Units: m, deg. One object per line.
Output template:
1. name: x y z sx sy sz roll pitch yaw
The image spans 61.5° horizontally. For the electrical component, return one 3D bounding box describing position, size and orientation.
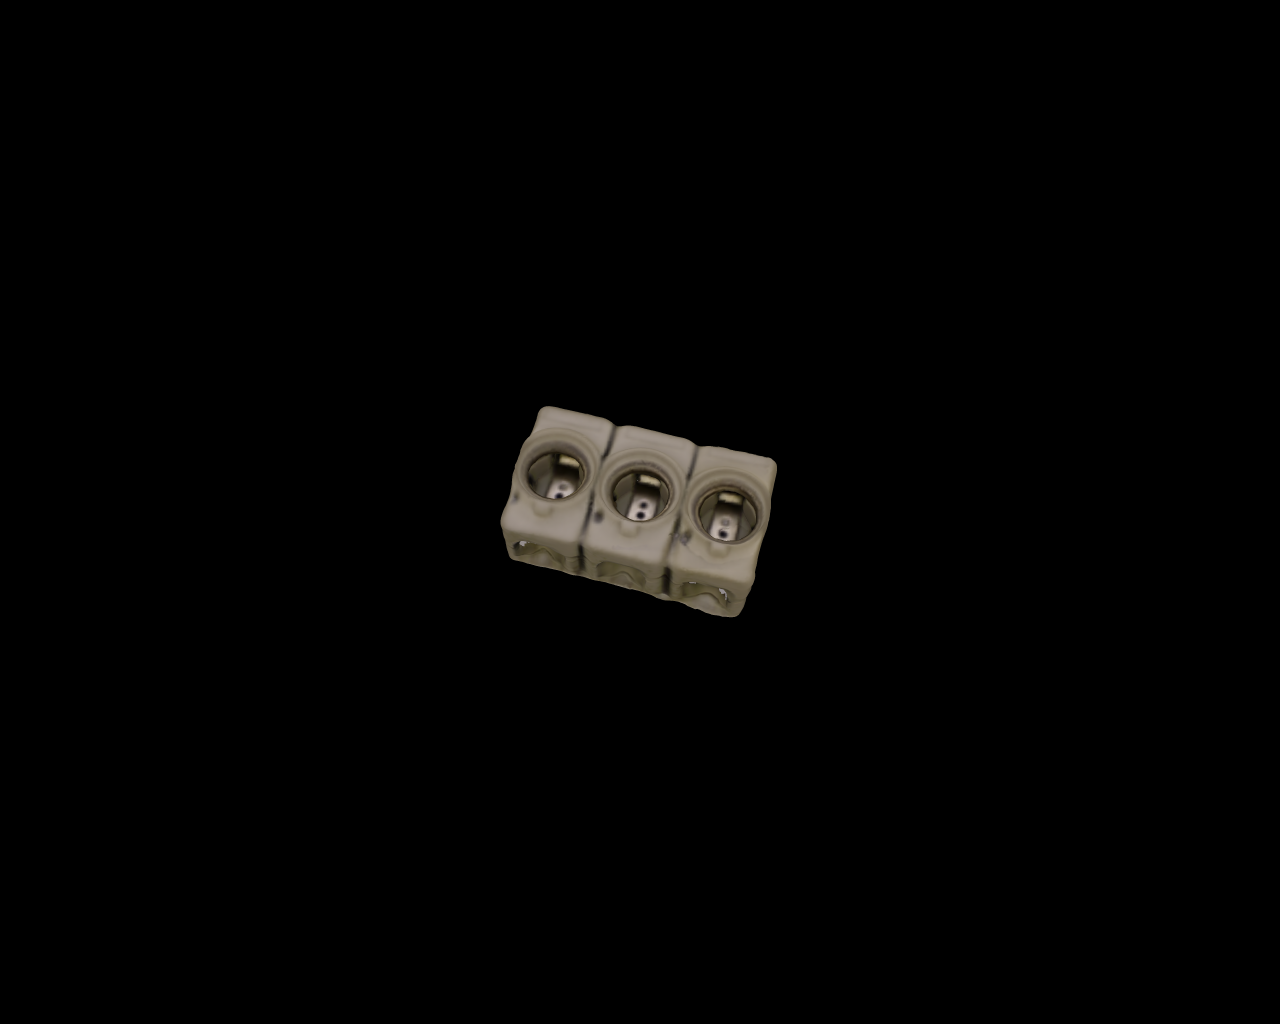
1. electrical component: 0.001 -0.003 0.650 0.150 0.089 0.061 14 -26 7
